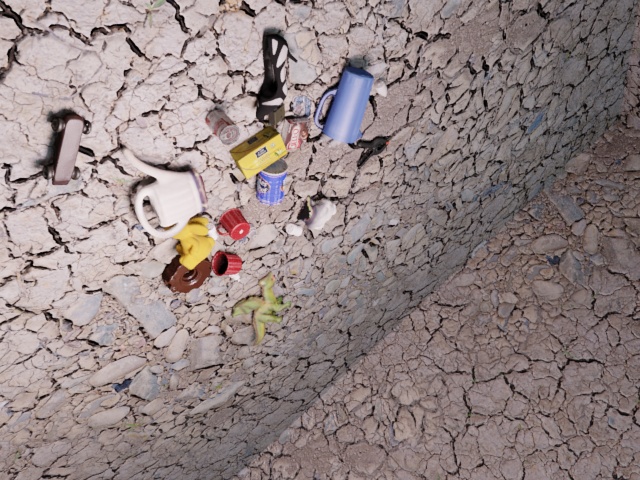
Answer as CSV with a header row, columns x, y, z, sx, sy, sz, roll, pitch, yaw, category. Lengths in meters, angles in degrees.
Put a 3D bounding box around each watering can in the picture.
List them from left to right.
x,y,z,sx,sy,sz,roll,pitch,yaw,category
-0.463,-0.156,1.575,0.226,0.105,0.339,-25,134,-25,watering can

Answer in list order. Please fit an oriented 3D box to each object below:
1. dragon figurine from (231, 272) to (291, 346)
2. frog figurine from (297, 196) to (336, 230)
x,y,z,sx,sy,sz,roll,pitch,yaw,category
-0.284,0.316,2.295,0.241,0.124,0.405,19,112,-34,dragon figurine
0.006,-0.105,2.095,0.159,0.124,0.136,6,104,-34,frog figurine
